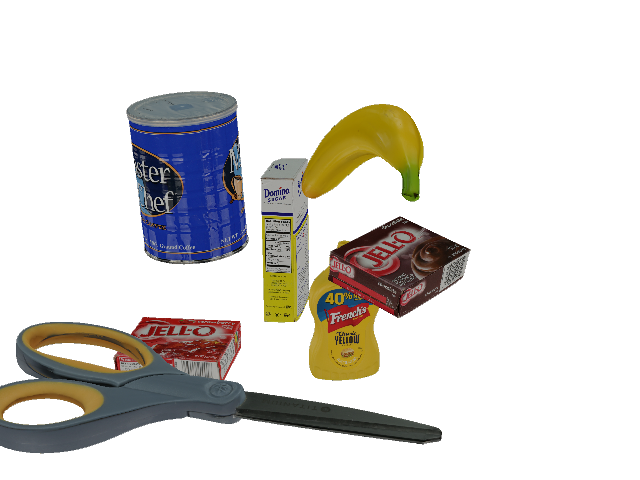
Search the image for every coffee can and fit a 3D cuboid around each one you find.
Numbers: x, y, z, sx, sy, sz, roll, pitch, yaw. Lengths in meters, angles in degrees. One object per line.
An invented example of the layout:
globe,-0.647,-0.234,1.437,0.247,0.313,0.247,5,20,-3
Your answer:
coffee can,-0.125,-0.061,1.015,0.103,0.140,0.103,-3,22,1

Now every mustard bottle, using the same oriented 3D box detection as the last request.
mustard bottle,0.032,0.092,1.441,0.096,0.192,0.058,-2,20,-6

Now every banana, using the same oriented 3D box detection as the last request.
banana,0.029,-0.066,0.789,0.037,0.069,0.198,25,-6,-19

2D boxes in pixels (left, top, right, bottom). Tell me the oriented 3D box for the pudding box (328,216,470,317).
pudding box,0.076,0.024,1.037,0.090,0.039,0.113,28,35,32

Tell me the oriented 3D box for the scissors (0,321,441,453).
scissors,-0.059,0.076,0.455,0.202,0.016,0.096,15,30,24

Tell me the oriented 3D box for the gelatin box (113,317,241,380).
gelatin box,-0.117,0.092,0.886,0.089,0.030,0.073,2,22,10

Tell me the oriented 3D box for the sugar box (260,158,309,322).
sugar box,-0.041,-0.001,1.250,0.048,0.176,0.093,0,18,9
